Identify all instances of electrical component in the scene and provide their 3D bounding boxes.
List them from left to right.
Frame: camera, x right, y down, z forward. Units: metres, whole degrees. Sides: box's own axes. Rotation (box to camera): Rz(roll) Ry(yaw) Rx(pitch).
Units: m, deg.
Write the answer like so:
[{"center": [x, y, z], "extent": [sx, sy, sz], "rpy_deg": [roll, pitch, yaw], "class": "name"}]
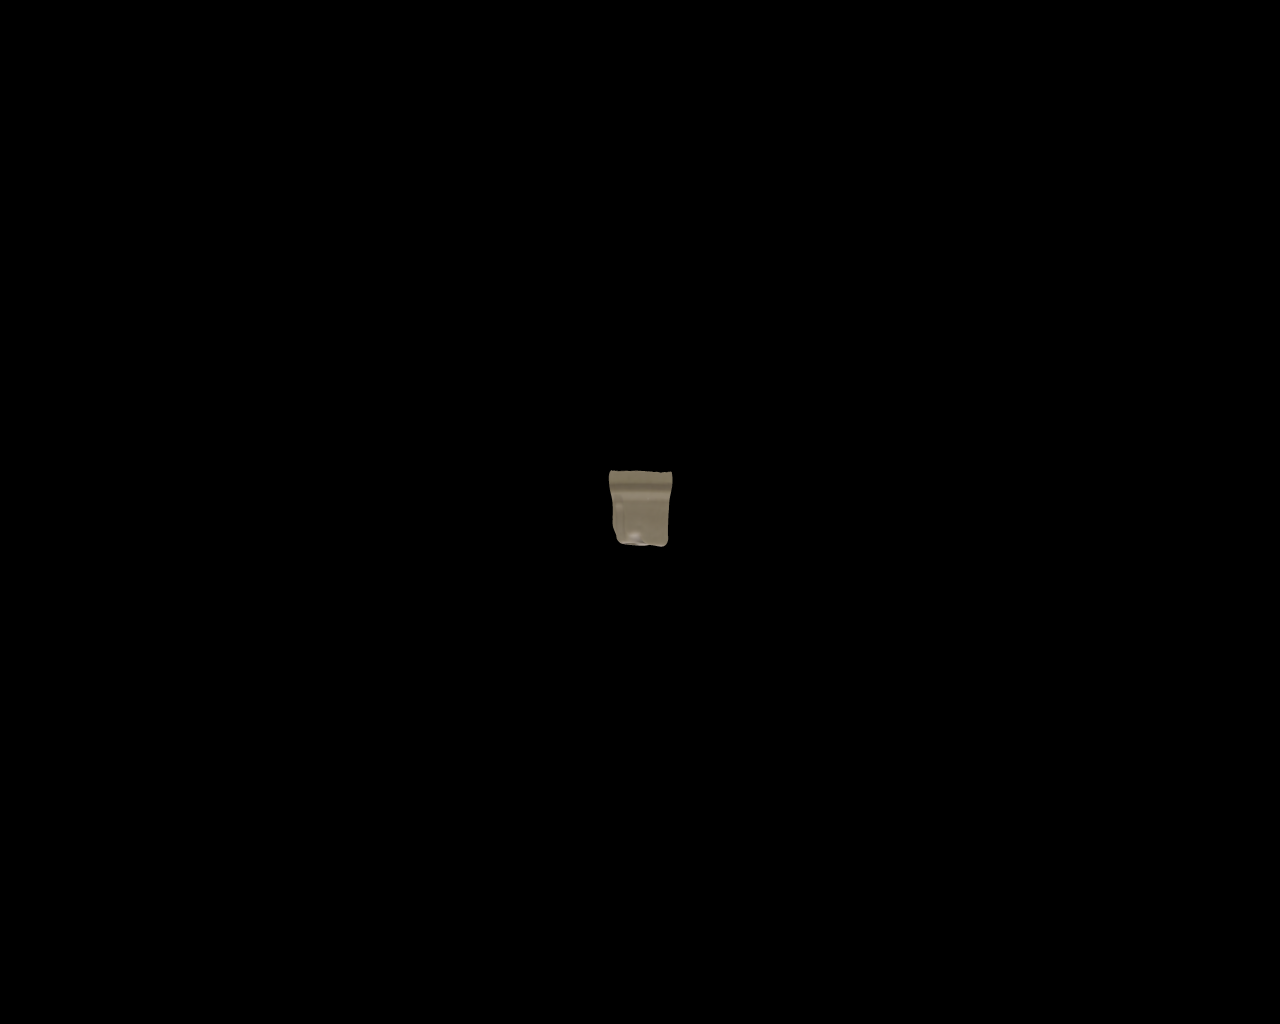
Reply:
[{"center": [0.001, -0.003, 0.650], "extent": [0.040, 0.046, 0.040], "rpy_deg": [0, 0, 0], "class": "electrical component"}]
